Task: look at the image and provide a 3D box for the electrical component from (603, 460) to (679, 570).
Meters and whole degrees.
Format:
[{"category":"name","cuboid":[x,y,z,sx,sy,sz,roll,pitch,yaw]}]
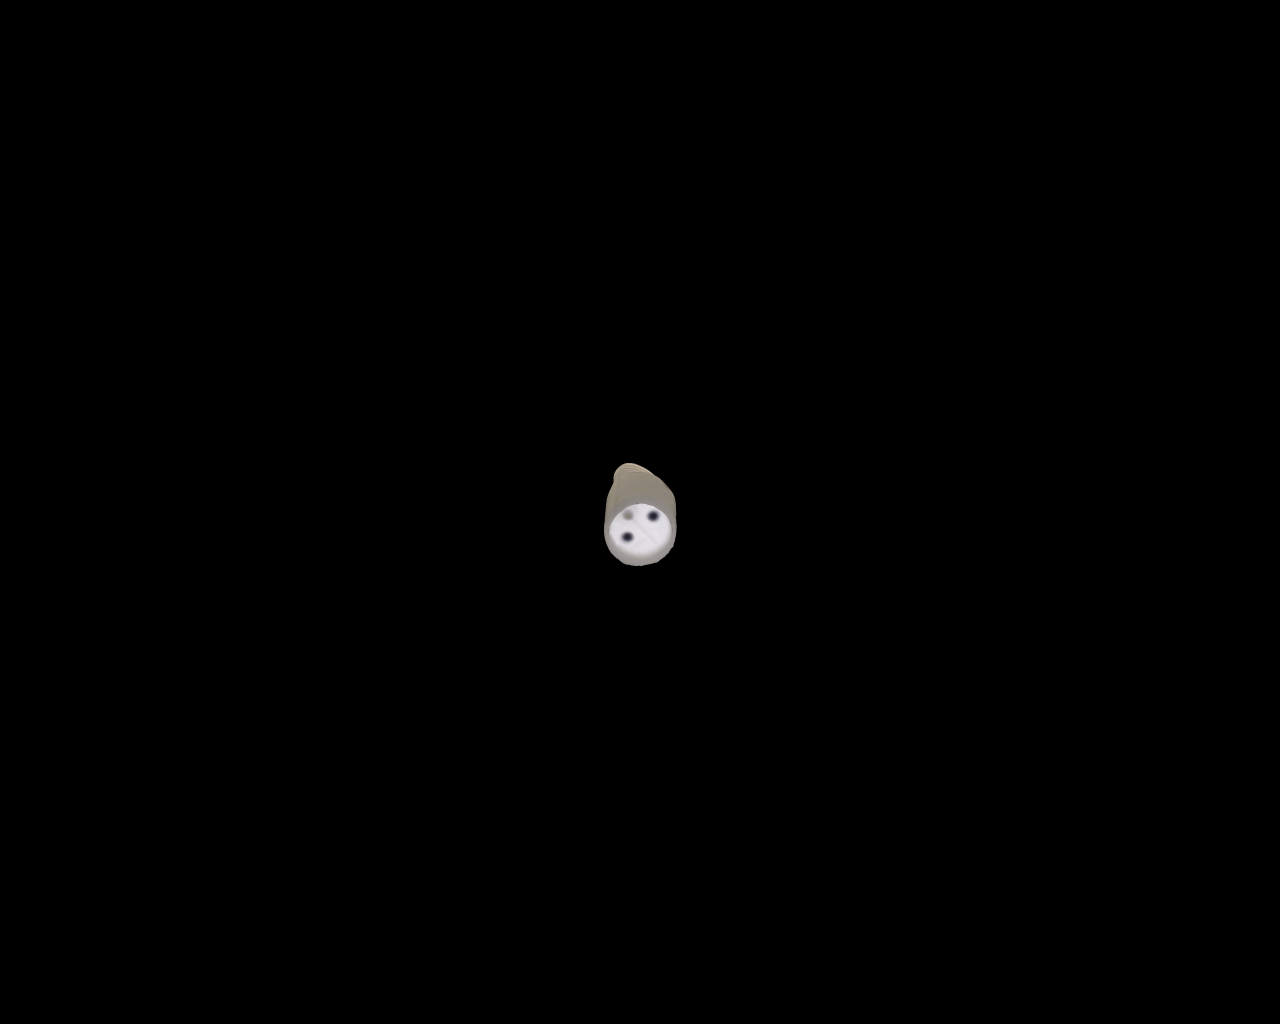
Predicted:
[{"category":"electrical component","cuboid":[0.001,-0.003,0.650,0.043,0.043,0.081,0,24,0]}]
